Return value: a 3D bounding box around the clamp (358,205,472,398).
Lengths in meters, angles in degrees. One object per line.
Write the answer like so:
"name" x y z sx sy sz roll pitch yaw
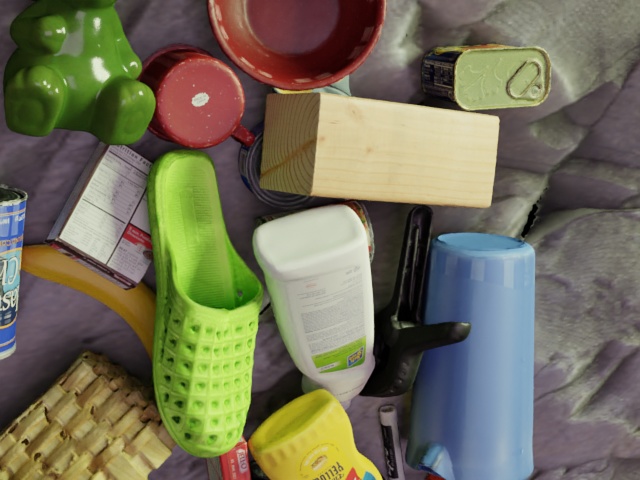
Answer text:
"clamp" 0.083 0.080 1.060 0.036 0.164 0.210 7 139 -19

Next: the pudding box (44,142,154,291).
"pudding box" -0.181 -0.024 0.966 0.090 0.039 0.113 33 68 -22

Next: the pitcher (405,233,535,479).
"pitcher" 0.165 0.118 1.100 0.145 0.149 0.243 1 100 -4

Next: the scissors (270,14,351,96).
"scissors" 0.011 -0.120 1.038 0.096 0.016 0.202 -25 110 -10

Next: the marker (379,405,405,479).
"marker" 0.080 0.236 1.149 0.020 0.020 0.121 -13 107 -16

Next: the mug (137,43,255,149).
"mug" -0.107 -0.120 0.961 0.117 0.082 0.093 38 89 -23

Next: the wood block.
"wood block" 0.058 -0.081 0.994 0.205 0.091 0.090 2 95 -34

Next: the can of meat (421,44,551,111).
"can of meat" 0.159 -0.161 1.041 0.102 0.084 0.057 -6 105 -18

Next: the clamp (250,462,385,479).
"clamp" 0.024 0.247 1.112 0.171 0.039 0.120 37 116 -26

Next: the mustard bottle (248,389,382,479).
"mustard bottle" 0.011 0.244 1.053 0.096 0.058 0.191 -34 118 -13

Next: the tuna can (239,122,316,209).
"tuna can" -0.034 -0.074 1.024 0.086 0.034 0.086 -5 105 -18

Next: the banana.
"banana" -0.195 0.059 0.999 0.069 0.037 0.197 -45 113 -6

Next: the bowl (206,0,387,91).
"bowl" -0.023 -0.214 0.969 0.162 0.055 0.162 0 94 -6

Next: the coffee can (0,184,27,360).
"coffee can" -0.309 0.025 0.916 0.102 0.103 0.140 4 102 -20

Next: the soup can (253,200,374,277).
"soup can" -0.007 0.001 1.033 0.102 0.069 0.068 -11 107 -16

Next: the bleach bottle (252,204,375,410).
"bleach bottle" 0.001 0.083 1.018 0.102 0.068 0.251 -16 136 -10

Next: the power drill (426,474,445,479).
"power drill" 0.156 0.323 1.106 0.057 0.188 0.184 26 92 -24

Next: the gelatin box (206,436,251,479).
"gelatin box" -0.090 0.216 1.046 0.030 0.089 0.073 -11 107 -17
